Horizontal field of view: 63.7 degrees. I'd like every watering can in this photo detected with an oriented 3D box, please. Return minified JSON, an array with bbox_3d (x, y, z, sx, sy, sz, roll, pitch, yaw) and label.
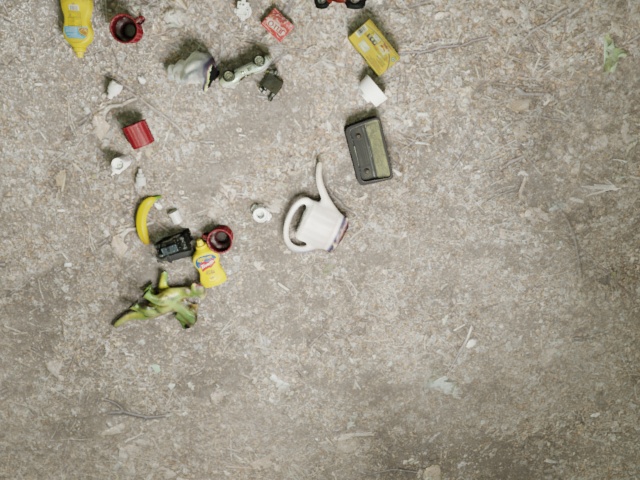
[{"bbox_3d":[0.006,-0.095,1.879,0.224,0.105,0.344,24,103,-9],"label":"watering can"}]

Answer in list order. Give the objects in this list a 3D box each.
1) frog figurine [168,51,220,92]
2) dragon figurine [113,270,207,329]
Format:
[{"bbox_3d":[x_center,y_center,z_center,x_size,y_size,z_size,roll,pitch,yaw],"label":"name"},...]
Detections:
[{"bbox_3d":[-0.436,-0.581,1.738,0.159,0.121,0.139,18,71,2],"label":"frog figurine"},{"bbox_3d":[-0.583,0.269,1.963,0.241,0.125,0.405,40,115,-18],"label":"dragon figurine"}]
